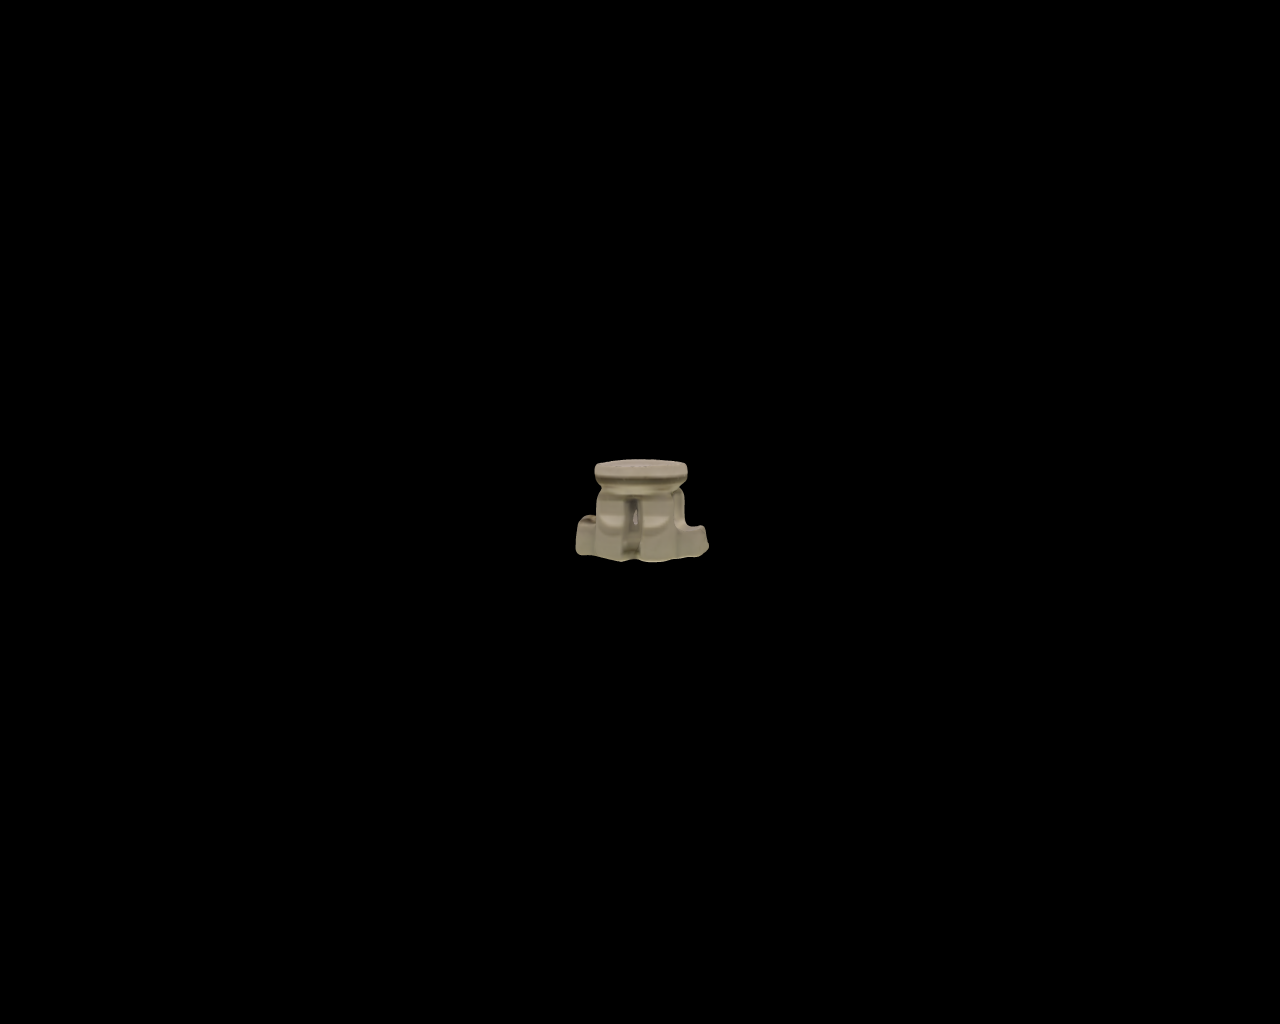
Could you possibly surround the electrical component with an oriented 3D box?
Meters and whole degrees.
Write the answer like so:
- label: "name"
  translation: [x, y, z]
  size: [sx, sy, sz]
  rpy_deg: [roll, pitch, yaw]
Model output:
- label: "electrical component"
  translation: [0.001, -0.003, 0.650]
  size: [0.078, 0.057, 0.058]
  rpy_deg: [2, 8, 14]
